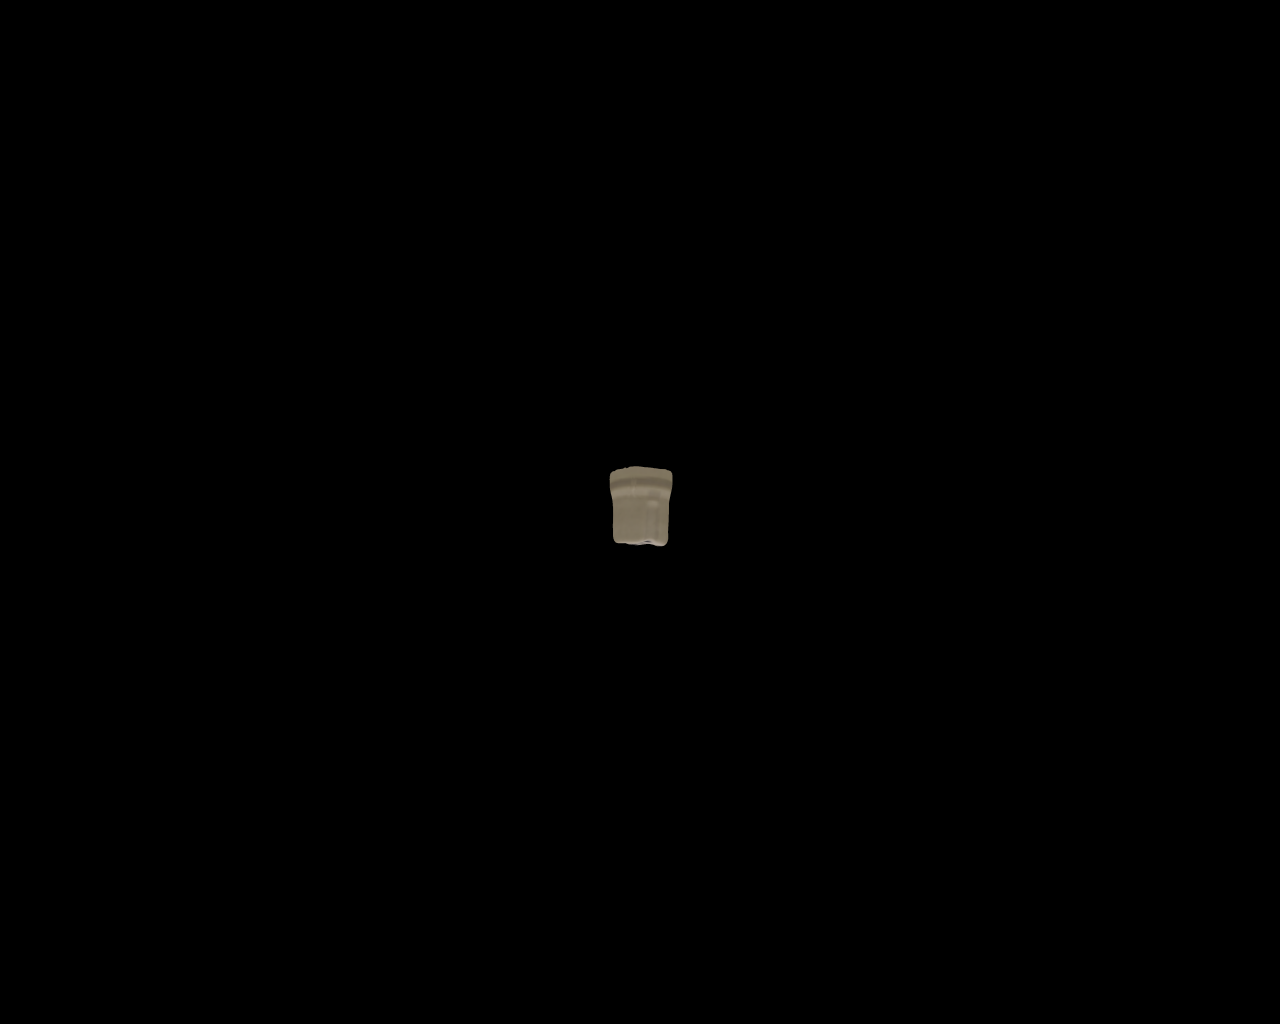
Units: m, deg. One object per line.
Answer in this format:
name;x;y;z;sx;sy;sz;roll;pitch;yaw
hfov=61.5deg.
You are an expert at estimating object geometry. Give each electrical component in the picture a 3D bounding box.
electrical component;0.001;-0.003;0.650;0.040;0.046;0.040;0;-10;0
